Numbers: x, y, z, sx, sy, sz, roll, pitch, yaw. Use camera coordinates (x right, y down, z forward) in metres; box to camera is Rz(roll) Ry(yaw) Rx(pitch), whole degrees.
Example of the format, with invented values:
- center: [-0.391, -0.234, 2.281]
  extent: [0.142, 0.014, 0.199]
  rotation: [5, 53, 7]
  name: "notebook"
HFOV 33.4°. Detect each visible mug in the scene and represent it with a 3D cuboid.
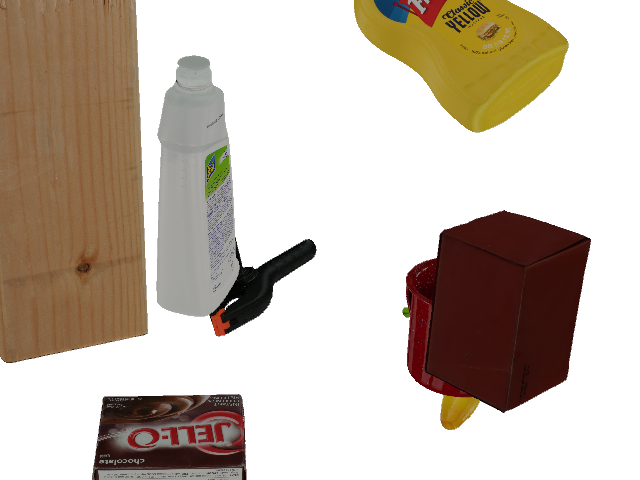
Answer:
- center: [0.104, 0.064, 0.845]
  extent: [0.093, 0.081, 0.117]
  rotation: [-14, 30, -30]
  name: "mug"

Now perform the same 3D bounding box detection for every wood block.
- center: [-0.159, -0.046, 0.619]
  extent: [0.090, 0.206, 0.090]
  rotation: [-10, 25, -28]
  name: "wood block"

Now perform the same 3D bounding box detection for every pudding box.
- center: [-0.113, 0.158, 0.815]
  extent: [0.113, 0.039, 0.090]
  rotation: [-2, 26, -5]
  name: "pudding box"

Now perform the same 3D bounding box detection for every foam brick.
- center: [0.088, 0.032, 0.510]
  extent: [0.052, 0.078, 0.051]
  rotation: [-17, 31, -40]
  name: "foam brick"

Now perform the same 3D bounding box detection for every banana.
- center: [0.139, 0.122, 1.108]
  extent: [0.069, 0.037, 0.198]
  rotation: [-26, 30, 7]
  name: "banana"

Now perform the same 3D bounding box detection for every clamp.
- center: [-0.075, 0.046, 1.250]
  extent: [0.120, 0.039, 0.171]
  rotation: [-6, 37, 19]
  name: "clamp"

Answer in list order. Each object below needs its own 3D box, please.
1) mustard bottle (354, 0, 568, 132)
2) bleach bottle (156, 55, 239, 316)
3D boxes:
- center: [0.082, -0.168, 0.784]
  extent: [0.096, 0.192, 0.058]
  rotation: [-37, -24, -18]
  name: "mustard bottle"
- center: [-0.115, -0.055, 0.998]
  extent: [0.068, 0.251, 0.102]
  rotation: [12, 35, 10]
  name: "bleach bottle"
